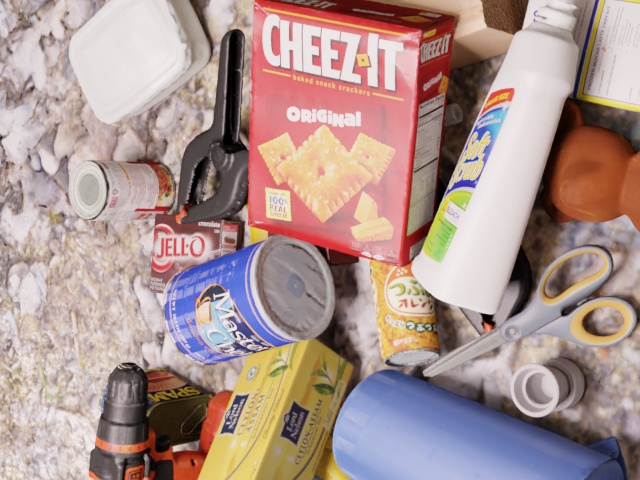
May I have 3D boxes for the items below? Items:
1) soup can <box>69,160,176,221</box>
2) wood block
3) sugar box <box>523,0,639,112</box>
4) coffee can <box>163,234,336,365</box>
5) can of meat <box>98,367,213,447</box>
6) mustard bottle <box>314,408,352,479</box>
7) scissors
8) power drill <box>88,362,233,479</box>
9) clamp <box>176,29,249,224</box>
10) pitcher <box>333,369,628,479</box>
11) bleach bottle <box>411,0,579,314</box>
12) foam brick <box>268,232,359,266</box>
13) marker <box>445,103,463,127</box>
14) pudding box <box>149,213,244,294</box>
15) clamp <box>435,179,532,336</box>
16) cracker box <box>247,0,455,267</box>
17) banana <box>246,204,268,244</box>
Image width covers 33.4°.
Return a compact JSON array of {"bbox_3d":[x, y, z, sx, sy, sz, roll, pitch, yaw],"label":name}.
[{"bbox_3d":[-0.223,-0.056,1.207,0.069,0.102,0.068,2,93,39],"label":"soup can"},{"bbox_3d":[0.078,-0.197,0.969,0.207,0.090,0.090,-14,82,39],"label":"wood block"},{"bbox_3d":[0.247,-0.153,0.864,0.176,0.048,0.093,22,104,40],"label":"sugar box"},{"bbox_3d":[-0.069,0.059,1.030,0.141,0.102,0.103,-20,79,43],"label":"coffee can"},{"bbox_3d":[-0.181,0.185,1.181,0.084,0.101,0.057,24,107,38],"label":"can of meat"},{"bbox_3d":[-0.007,0.255,1.069,0.096,0.058,0.192,29,109,34],"label":"mustard bottle"},{"bbox_3d":[0.185,0.086,0.915,0.096,0.016,0.202,44,118,5],"label":"scissors"},{"bbox_3d":[-0.154,0.207,1.104,0.057,0.187,0.184,17,103,39],"label":"power drill"},{"bbox_3d":[-0.094,-0.098,1.090,0.210,0.036,0.164,-44,67,37],"label":"clamp"},{"bbox_3d":[0.124,0.210,0.914,0.243,0.148,0.145,21,114,40],"label":"pitcher"},{"bbox_3d":[0.150,-0.072,0.870,0.102,0.068,0.251,-119,46,-74],"label":"bleach bottle"},{"bbox_3d":[-0.007,0.001,1.068,0.078,0.051,0.053,-7,86,39],"label":"foam brick"},{"bbox_3d":[0.081,-0.103,1.014,0.121,0.020,0.020,-17,81,38],"label":"marker"},{"bbox_3d":[-0.138,0.019,1.180,0.114,0.039,0.090,6,93,38],"label":"pudding box"},{"bbox_3d":[0.140,0.004,0.957,0.120,0.039,0.171,5,94,39],"label":"clamp"},{"bbox_3d":[0.021,-0.098,0.931,0.164,0.072,0.214,16,118,27],"label":"cracker box"},{"bbox_3d":[-0.064,0.010,1.122,0.070,0.037,0.198,6,95,36],"label":"banana"}]
